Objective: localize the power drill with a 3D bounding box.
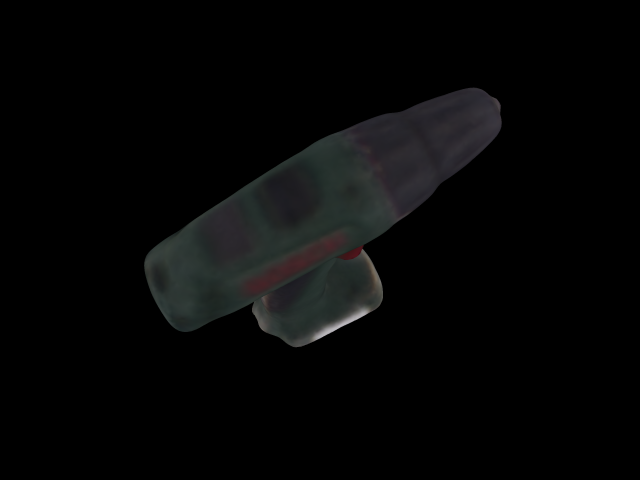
[{"bbox_3d":[0.004,0.001,0.400,0.230,0.208,0.075,-26,69,-11],"label":"power drill"}]
